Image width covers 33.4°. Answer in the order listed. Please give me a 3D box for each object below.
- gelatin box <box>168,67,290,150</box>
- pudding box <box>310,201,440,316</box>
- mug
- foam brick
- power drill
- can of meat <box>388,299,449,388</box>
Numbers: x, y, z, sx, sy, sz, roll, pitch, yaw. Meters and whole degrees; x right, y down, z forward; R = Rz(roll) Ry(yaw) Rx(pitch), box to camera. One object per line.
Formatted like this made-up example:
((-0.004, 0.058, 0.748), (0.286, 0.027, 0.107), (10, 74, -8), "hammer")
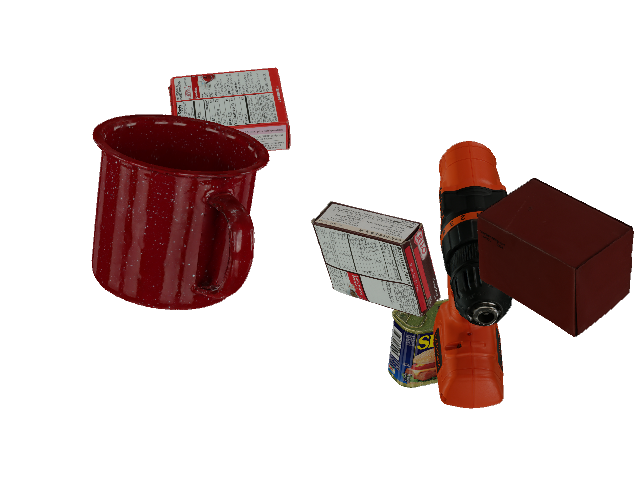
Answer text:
((-0.072, -0.099, 0.833), (0.089, 0.030, 0.073), (-6, 44, -6), "gelatin box")
((0.053, 0.017, 1.012), (0.114, 0.090, 0.039), (14, 45, 37), "pudding box")
((-0.072, -0.010, 0.568), (0.093, 0.081, 0.117), (-9, 29, -39), "mug")
((0.137, 0.008, 0.628), (0.051, 0.053, 0.078), (-30, 43, -25), "foam brick")
((0.120, 0.043, 0.831), (0.057, 0.188, 0.184), (1, 41, 4), "power drill")
((0.134, 0.126, 1.301), (0.102, 0.084, 0.057), (-8, 29, -24), "can of meat")
